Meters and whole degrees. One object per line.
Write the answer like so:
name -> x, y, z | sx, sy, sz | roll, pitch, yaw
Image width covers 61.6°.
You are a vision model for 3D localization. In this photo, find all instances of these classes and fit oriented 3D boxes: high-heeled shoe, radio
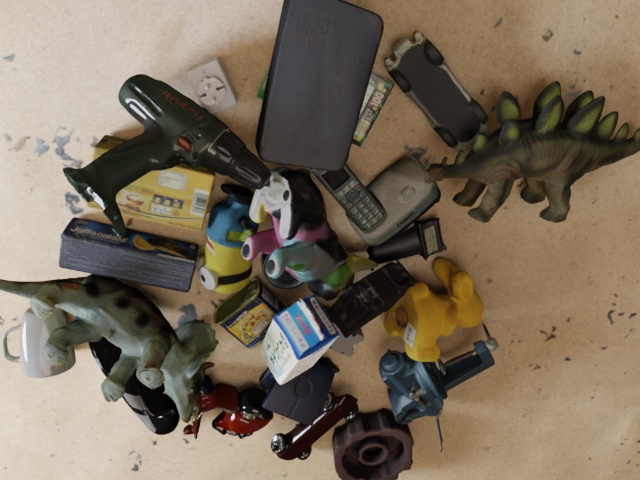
high-heeled shoe -> -0.339, 0.248, 0.967 | 0.248, 0.086, 0.145 | 51, 143, -3
radio -> -0.005, -0.214, 0.744 | 0.131, 0.073, 0.229 | 10, 111, -13

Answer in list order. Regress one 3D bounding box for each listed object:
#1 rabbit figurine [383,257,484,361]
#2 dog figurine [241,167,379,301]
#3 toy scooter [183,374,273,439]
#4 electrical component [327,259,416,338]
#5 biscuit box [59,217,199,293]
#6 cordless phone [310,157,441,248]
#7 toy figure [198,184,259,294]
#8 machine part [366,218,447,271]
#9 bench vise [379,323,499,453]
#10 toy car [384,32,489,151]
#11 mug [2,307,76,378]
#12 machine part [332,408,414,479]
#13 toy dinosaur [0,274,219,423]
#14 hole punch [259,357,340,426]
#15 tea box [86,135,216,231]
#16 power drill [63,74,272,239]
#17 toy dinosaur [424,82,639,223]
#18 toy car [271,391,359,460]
rabbit figurine -> 0.215, 0.115, 0.951 | 0.173, 0.122, 0.162 | 0, 108, -23
dog figurine -> -0.002, -0.002, 0.822 | 0.219, 0.109, 0.191 | 10, 96, -44
toy scooter -> -0.186, 0.326, 1.004 | 0.184, 0.075, 0.135 | 23, 111, -15
electrical component -> 0.080, 0.101, 0.891 | 0.115, 0.058, 0.134 | -25, 161, -32
biscuit box -> -0.297, 0.023, 0.843 | 0.203, 0.059, 0.062 | 14, 116, -13
cordless phone -> 0.081, -0.095, 0.838 | 0.146, 0.089, 0.184 | -41, 96, 13
toy figure -> -0.139, 0.004, 0.848 | 0.089, 0.082, 0.180 | 15, 111, -12
machine part -> 0.144, 0.011, 0.915 | 0.139, 0.039, 0.084 | -21, 125, 1
bench vise -> 0.228, 0.255, 1.003 | 0.241, 0.129, 0.223 | -30, 117, 14
toy car -> 0.176, -0.215, 0.797 | 0.073, 0.056, 0.201 | -39, 114, 18
mug -> -0.464, 0.160, 0.886 | 0.110, 0.081, 0.107 | 2, 104, -2
machine part -> 0.108, 0.428, 1.106 | 0.179, 0.056, 0.179 | -3, 118, -6
toy dinosaur -> -0.321, 0.130, 0.854 | 0.405, 0.192, 0.131 | 42, 112, -7
hole punch -> -0.041, 0.265, 0.988 | 0.142, 0.092, 0.115 | 28, 106, -16
tea box -> -0.246, -0.083, 0.796 | 0.170, 0.068, 0.098 | 15, 113, -13
power drill -> -0.207, -0.097, 0.706 | 0.232, 0.086, 0.207 | 44, 76, 2
toy dinosaur -> 0.357, -0.131, 0.819 | 0.471, 0.105, 0.198 | -7, 124, -24
toy car -> -0.011, 0.362, 1.058 | 0.202, 0.053, 0.089 | -46, 128, 14
